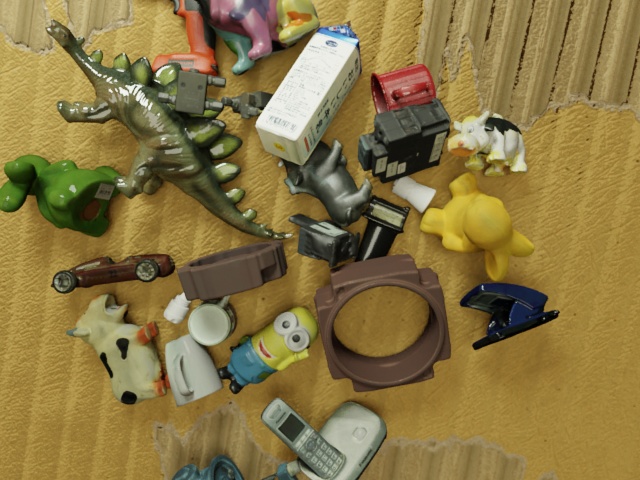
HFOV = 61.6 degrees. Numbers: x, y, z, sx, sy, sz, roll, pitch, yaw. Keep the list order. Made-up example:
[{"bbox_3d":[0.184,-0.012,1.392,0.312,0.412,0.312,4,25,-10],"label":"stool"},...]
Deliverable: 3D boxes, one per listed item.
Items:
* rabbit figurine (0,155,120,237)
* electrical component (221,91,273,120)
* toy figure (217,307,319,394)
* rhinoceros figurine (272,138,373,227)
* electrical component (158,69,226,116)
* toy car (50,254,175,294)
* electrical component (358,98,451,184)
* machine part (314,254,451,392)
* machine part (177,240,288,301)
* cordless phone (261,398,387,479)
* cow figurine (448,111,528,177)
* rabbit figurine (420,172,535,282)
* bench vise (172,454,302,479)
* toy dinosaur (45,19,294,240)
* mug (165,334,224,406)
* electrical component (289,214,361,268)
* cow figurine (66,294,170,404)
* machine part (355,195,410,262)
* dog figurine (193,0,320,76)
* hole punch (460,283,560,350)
[{"bbox_3d":[-0.439,-0.079,0.865,0.170,0.159,0.121,25,105,15],"label":"rabbit figurine"},{"bbox_3d":[-0.099,-0.210,0.862,0.078,0.102,0.045,-4,91,27],"label":"electrical component"},{"bbox_3d":[-0.085,0.179,0.897,0.180,0.089,0.082,-40,104,13],"label":"toy figure"},{"bbox_3d":[0.001,-0.104,0.869,0.112,0.073,0.190,-44,81,0],"label":"rhinoceros figurine"},{"bbox_3d":[-0.185,-0.214,0.774,0.094,0.021,0.063,6,103,-9],"label":"electrical component"},{"bbox_3d":[-0.342,0.052,0.890,0.202,0.089,0.053,-7,95,4],"label":"toy car"},{"bbox_3d":[0.126,-0.149,0.833,0.134,0.114,0.058,-17,61,-10],"label":"electrical component"},{"bbox_3d":[0.100,0.134,0.861,0.202,0.087,0.200,-11,108,1],"label":"machine part"},{"bbox_3d":[-0.134,0.047,0.845,0.179,0.179,0.056,-14,96,3],"label":"machine part"},{"bbox_3d":[0.004,0.307,0.884,0.184,0.088,0.146,43,62,2],"label":"cordless phone"},{"bbox_3d":[0.258,-0.157,0.827,0.068,0.167,0.098,-3,80,44],"label":"cow figurine"},{"bbox_3d":[0.243,-0.015,0.825,0.122,0.173,0.162,-39,88,0],"label":"rabbit figurine"},{"bbox_3d":[-0.125,0.445,0.901,0.241,0.129,0.223,-29,96,8],"label":"bench vise"},{"bbox_3d":[-0.234,-0.147,0.845,0.198,0.105,0.470,-34,112,12],"label":"toy dinosaur"},{"bbox_3d":[-0.222,0.214,0.894,0.081,0.109,0.107,-25,80,8],"label":"mug"},{"bbox_3d":[-0.002,-0.003,0.876,0.119,0.075,0.047,20,115,32],"label":"electrical component"},{"bbox_3d":[-0.337,0.183,0.905,0.127,0.085,0.194,-18,94,-3],"label":"cow figurine"},{"bbox_3d":[0.095,0.000,0.898,0.084,0.039,0.138,19,93,-8],"label":"machine part"},{"bbox_3d":[-0.122,-0.376,0.803,0.191,0.109,0.219,-36,108,-20],"label":"dog figurine"},{"bbox_3d":[0.295,0.113,0.859,0.116,0.142,0.092,-14,68,-10],"label":"hole punch"}]
